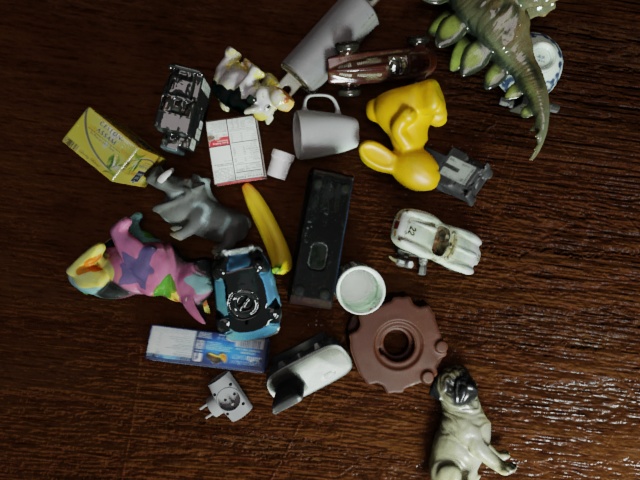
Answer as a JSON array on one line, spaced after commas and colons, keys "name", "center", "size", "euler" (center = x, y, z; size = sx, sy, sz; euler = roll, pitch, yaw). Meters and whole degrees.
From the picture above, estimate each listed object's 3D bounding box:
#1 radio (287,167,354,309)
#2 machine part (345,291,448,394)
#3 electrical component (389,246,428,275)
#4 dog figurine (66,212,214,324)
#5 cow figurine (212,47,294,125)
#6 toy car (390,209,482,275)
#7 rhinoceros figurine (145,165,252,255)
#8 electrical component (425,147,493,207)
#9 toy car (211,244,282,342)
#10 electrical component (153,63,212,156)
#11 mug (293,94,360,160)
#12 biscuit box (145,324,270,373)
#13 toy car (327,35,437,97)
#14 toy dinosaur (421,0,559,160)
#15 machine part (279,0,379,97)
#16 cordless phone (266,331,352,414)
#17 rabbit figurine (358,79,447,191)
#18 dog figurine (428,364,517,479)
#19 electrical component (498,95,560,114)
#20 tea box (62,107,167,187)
[{"name": "radio", "center": [-0.002, -0.003, 0.892], "size": [0.073, 0.131, 0.229], "euler": [9, 91, -4]}, {"name": "machine part", "center": [0.133, 0.179, 0.942], "size": [0.179, 0.056, 0.179], "euler": [0, 91, -2]}, {"name": "electrical component", "center": [0.161, 0.006, 0.943], "size": [0.078, 0.045, 0.102], "euler": [13, 91, -2]}, {"name": "dog figurine", "center": [-0.279, 0.069, 0.896], "size": [0.191, 0.108, 0.219], "euler": [-44, 96, -2]}, {"name": "cow figurine", "center": [-0.117, -0.237, 0.879], "size": [0.098, 0.068, 0.168], "euler": [-52, 54, 11]}, {"name": "toy car", "center": [0.203, 0.004, 0.911], "size": [0.201, 0.056, 0.073], "euler": [20, 84, -30]}, {"name": "rhinoceros figurine", "center": [-0.208, -0.051, 0.900], "size": [0.190, 0.073, 0.112], "euler": [33, 95, -10]}, {"name": "electrical component", "center": [0.230, -0.118, 0.937], "size": [0.119, 0.047, 0.075], "euler": [30, 87, 32]}, {"name": "toy car", "center": [-0.126, 0.081, 0.897], "size": [0.109, 0.103, 0.161], "euler": [-12, 103, -5]}, {"name": "electrical component", "center": [-0.225, -0.208, 0.884], "size": [0.058, 0.115, 0.134], "euler": [14, 89, -1]}, {"name": "mug", "center": [0.011, -0.192, 0.916], "size": [0.107, 0.081, 0.109], "euler": [-3, 96, -14]}, {"name": "biscuit box", "center": [-0.188, 0.186, 0.917], "size": [0.203, 0.062, 0.059], "euler": [8, 73, -3]}, {"name": "toy car", "center": [0.108, -0.290, 0.897], "size": [0.202, 0.053, 0.089], "euler": [-12, 117, -22]}, {"name": "toy dinosaur", "center": [0.287, -0.362, 0.886], "size": [0.198, 0.105, 0.471], "euler": [-31, 73, 19]}, {"name": "machine part", "center": [0.017, -0.332, 0.911], "size": [0.079, 0.079, 0.243], "euler": [43, 88, -3]}, {"name": "cordless phone", "center": [-0.019, 0.221, 0.872], "size": [0.147, 0.184, 0.088], "euler": [-26, 88, -1]}, {"name": "rabbit figurine", "center": [0.144, -0.163, 0.899], "size": [0.162, 0.122, 0.173], "euler": [-13, 91, 4]}, {"name": "dog figurine", "center": [0.225, 0.333, 0.940], "size": [0.172, 0.121, 0.190], "euler": [-31, 79, -5]}, {"name": "electrical component", "center": [0.363, -0.235, 0.936], "size": [0.094, 0.063, 0.021], "euler": [14, 91, -2]}, {"name": "tea box", "center": [-0.319, -0.141, 0.854], "size": [0.098, 0.169, 0.068], "euler": [39, 90, -5]}]
